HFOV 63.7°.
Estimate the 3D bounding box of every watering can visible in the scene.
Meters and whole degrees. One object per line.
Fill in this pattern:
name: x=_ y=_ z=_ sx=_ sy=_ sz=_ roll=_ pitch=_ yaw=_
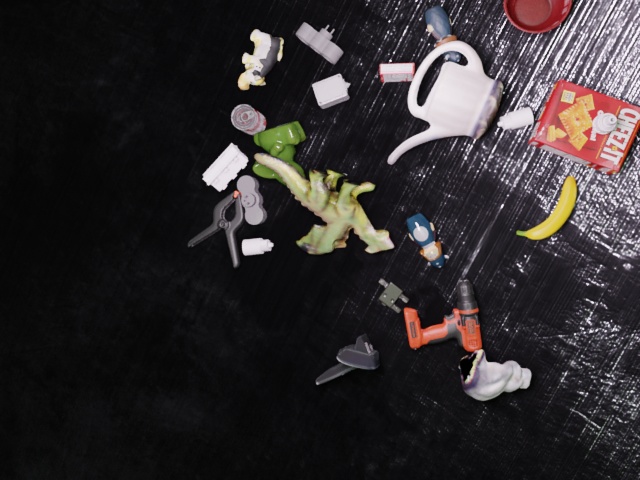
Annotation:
watering can: x=0.323 y=-0.322 z=1.315 sx=0.225 sy=0.105 sz=0.343 roll=24 pitch=108 yaw=9

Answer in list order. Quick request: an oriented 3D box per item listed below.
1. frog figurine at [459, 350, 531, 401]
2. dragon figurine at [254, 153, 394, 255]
frog figurine: x=0.438 y=0.351 z=1.281 sx=0.159 sy=0.125 sz=0.134 roll=25 pitch=129 yaw=0
dragon figurine: x=0.004 y=-0.068 z=1.350 sx=0.410 sy=0.124 sz=0.239 roll=16 pitch=108 yaw=1
